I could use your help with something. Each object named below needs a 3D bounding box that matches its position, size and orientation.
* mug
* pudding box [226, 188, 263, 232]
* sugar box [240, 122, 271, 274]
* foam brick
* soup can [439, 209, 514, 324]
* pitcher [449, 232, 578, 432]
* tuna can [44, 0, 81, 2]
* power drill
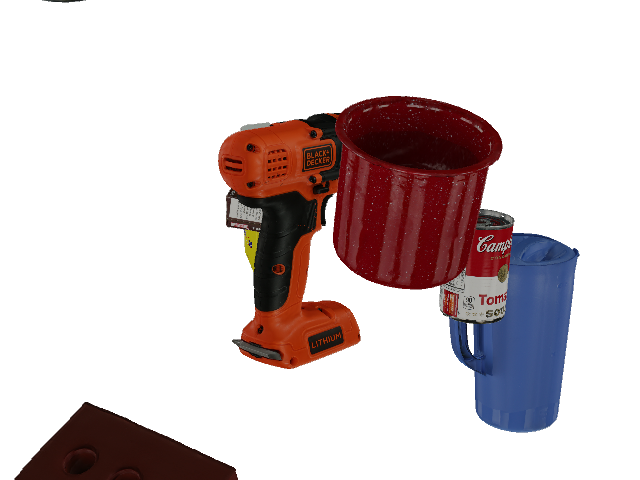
[{"bbox_3d":[0.057,-0.031,0.618,0.093,0.081,0.117,24,37,25],"label":"mug"},{"bbox_3d":[-0.045,-0.044,1.120,0.090,0.039,0.113,9,27,5],"label":"pudding box"},{"bbox_3d":[-0.071,-0.049,1.328,0.048,0.176,0.093,-8,25,-12],"label":"sugar box"},{"bbox_3d":[-0.075,0.112,0.428,0.078,0.051,0.052,18,44,23],"label":"foam brick"},{"bbox_3d":[0.156,0.025,1.074,0.068,0.102,0.068,2,16,-1],"label":"soup can"},{"bbox_3d":[0.248,0.120,1.373,0.149,0.243,0.144,5,18,17],"label":"pitcher"},{"bbox_3d":[-0.221,-0.234,0.907,0.086,0.034,0.086,5,35,-4],"label":"tuna can"},{"bbox_3d":[-0.005,-0.005,0.837,0.057,0.188,0.184,12,18,41],"label":"power drill"}]
